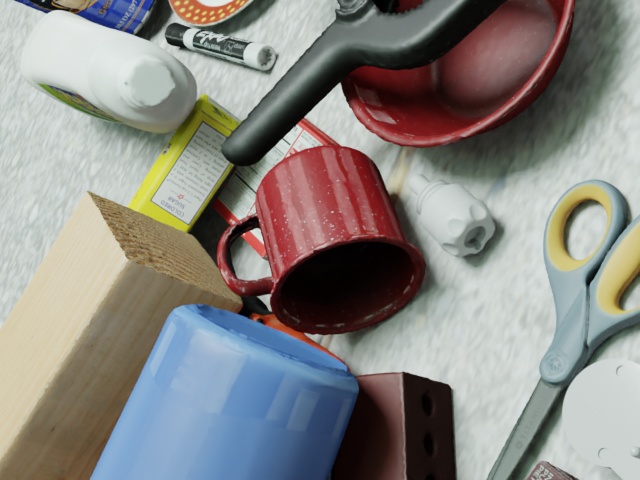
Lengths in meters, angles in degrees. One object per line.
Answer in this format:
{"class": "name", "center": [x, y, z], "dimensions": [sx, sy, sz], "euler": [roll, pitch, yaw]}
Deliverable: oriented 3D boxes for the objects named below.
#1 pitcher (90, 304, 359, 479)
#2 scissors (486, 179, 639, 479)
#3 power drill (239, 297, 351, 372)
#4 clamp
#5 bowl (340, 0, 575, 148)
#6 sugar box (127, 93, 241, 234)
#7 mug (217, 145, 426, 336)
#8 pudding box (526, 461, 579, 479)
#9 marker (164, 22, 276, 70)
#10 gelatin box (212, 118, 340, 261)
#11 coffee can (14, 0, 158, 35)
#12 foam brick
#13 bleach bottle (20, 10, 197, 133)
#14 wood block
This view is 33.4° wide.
{"class": "pitcher", "center": [-0.063, 0.166, 0.553], "dimensions": [0.145, 0.149, 0.243], "euler": [-155, 88, -80]}
{"class": "scissors", "center": [0.122, 0.050, 0.572], "dimensions": [0.202, 0.016, 0.096], "euler": [-50, 47, 14]}
{"class": "power drill", "center": [-0.080, 0.122, 0.687], "dimensions": [0.185, 0.057, 0.188], "euler": [28, 94, 46]}
{"class": "clamp", "center": [0.023, -0.147, 0.637], "dimensions": [0.210, 0.036, 0.164], "euler": [-18, 63, 32]}
{"class": "bowl", "center": [0.090, -0.123, 0.637], "dimensions": [0.162, 0.055, 0.162], "euler": [-16, 64, 35]}
{"class": "sugar box", "center": [-0.115, -0.015, 0.750], "dimensions": [0.176, 0.048, 0.093], "euler": [-53, 12, 8]}
{"class": "mug", "center": [-0.004, 0.001, 0.639], "dimensions": [0.117, 0.093, 0.081], "euler": [-15, 53, -3]}
{"class": "pudding box", "center": [0.103, 0.170, 0.495], "dimensions": [0.113, 0.039, 0.090], "euler": [-56, 20, 0]}
{"class": "marker", "center": [-0.080, -0.149, 0.816], "dimensions": [0.121, 0.020, 0.020], "euler": [23, 89, 43]}
{"class": "gelatin box", "center": [-0.024, -0.037, 0.719], "dimensions": [0.089, 0.030, 0.073], "euler": [-56, 46, 9]}
{"class": "coffee can", "center": [-0.207, -0.231, 0.859], "dimensions": [0.103, 0.140, 0.103], "euler": [-27, 55, 45]}
{"class": "foam brick", "center": [0.041, 0.116, 0.591], "dimensions": [0.051, 0.052, 0.078], "euler": [-16, 66, 35]}
{"class": "bleach bottle", "center": [-0.147, -0.117, 0.744], "dimensions": [0.068, 0.102, 0.251], "euler": [-63, 21, 0]}
{"class": "wood block", "center": [-0.150, 0.087, 0.668], "dimensions": [0.206, 0.090, 0.091], "euler": [-56, 39, 11]}
